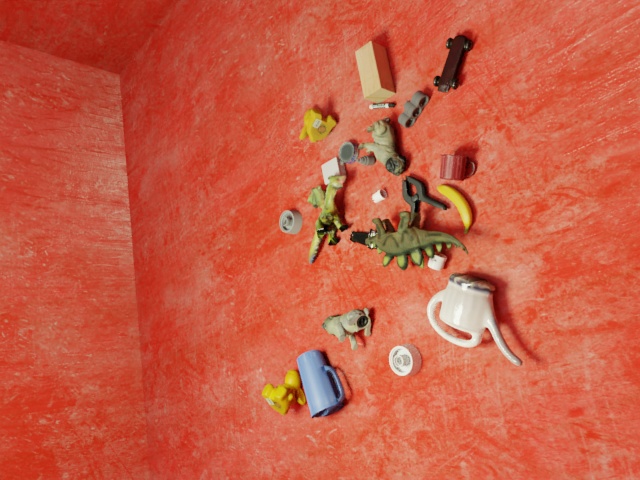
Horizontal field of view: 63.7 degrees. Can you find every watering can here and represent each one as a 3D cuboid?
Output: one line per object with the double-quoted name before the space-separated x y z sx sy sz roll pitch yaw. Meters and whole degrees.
"watering can" 0.482 0.229 1.582 0.104 0.223 0.350 9 7 -43

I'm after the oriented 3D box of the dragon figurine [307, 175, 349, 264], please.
"dragon figurine" 0.006 -0.107 2.122 0.122 0.248 0.402 6 -41 -30
